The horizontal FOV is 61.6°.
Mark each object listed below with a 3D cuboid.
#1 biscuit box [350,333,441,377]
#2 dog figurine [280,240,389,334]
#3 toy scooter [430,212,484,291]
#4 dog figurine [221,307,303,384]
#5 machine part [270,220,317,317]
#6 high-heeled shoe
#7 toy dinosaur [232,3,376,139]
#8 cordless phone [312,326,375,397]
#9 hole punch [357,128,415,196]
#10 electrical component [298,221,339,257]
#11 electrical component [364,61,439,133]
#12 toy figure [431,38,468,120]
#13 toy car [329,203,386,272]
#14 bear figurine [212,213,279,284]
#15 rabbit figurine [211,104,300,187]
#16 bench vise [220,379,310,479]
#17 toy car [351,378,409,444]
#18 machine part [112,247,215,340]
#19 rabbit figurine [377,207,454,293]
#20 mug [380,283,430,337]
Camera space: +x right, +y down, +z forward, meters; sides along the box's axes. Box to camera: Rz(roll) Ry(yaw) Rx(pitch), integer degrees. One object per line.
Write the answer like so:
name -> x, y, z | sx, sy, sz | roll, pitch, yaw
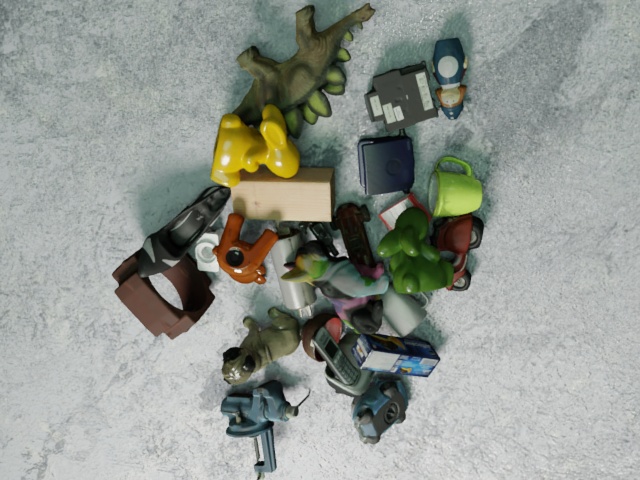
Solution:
biscuit box -> 0.171, 0.255, 1.193 | 0.202, 0.063, 0.059 | 15, 116, -31
dog figurine -> 0.026, 0.098, 1.122 | 0.219, 0.108, 0.191 | 7, 111, 1
toy scooter -> 0.265, 0.022, 1.142 | 0.135, 0.075, 0.183 | 10, 115, 6
dog figurine -> -0.121, 0.250, 1.213 | 0.172, 0.190, 0.121 | -23, 104, 13
machine part -> -0.063, 0.064, 1.200 | 0.079, 0.079, 0.243 | -11, 107, 12
high-heeled shoe -> -0.276, -0.020, 1.126 | 0.145, 0.249, 0.086 | -22, 121, 36
toy dinosaur -> -0.078, -0.300, 1.065 | 0.471, 0.105, 0.198 | -28, 107, 27
cordless phone -> 0.048, 0.244, 1.202 | 0.089, 0.146, 0.184 | -13, 119, 39
hole punch -> 0.135, -0.152, 1.093 | 0.116, 0.092, 0.142 | -5, 105, 6
electrical component -> -0.003, -0.005, 1.173 | 0.045, 0.078, 0.102 | -35, 99, -2
electrical component -> 0.157, -0.279, 1.061 | 0.134, 0.058, 0.114 | -13, 105, 13
toy figure -> 0.251, -0.307, 1.040 | 0.064, 0.058, 0.154 | 12, 118, 46
toy car -> 0.083, 0.017, 1.177 | 0.089, 0.053, 0.202 | -14, 105, 10
bear figurine -> -0.157, 0.031, 1.167 | 0.120, 0.196, 0.132 | 26, 85, 6
rabbit figurine -> -0.117, -0.183, 1.055 | 0.173, 0.122, 0.162 | 16, 122, -14
bench vise -> -0.139, 0.466, 1.316 | 0.224, 0.129, 0.240 | -7, 90, 18
toy car -> 0.128, 0.397, 1.269 | 0.103, 0.162, 0.109 | 9, 127, 53
machine part -> -0.342, 0.104, 1.188 | 0.087, 0.201, 0.201 | -35, 101, 20
rabbit figurine -> 0.177, 0.019, 1.068 | 0.121, 0.159, 0.170 | -9, 85, 35
mug -> 0.181, 0.143, 1.191 | 0.107, 0.081, 0.109 | 44, 113, 4
